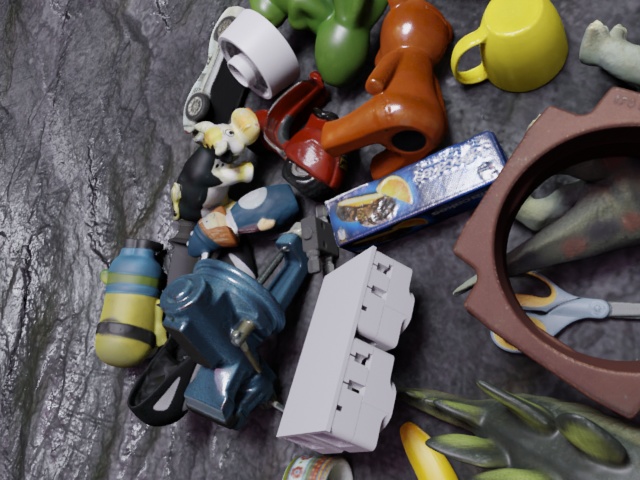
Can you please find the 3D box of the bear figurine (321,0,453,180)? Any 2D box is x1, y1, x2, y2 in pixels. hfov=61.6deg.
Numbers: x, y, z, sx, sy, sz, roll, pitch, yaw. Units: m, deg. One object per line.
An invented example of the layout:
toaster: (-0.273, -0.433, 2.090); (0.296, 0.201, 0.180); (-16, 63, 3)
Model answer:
bear figurine: (0.085, -0.183, 0.616); (0.132, 0.120, 0.196); (-26, 52, 43)

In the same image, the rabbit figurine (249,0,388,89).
rabbit figurine: (0.019, -0.280, 0.669); (0.159, 0.121, 0.170); (-31, 81, 42)

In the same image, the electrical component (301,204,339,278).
electrical component: (-0.001, -0.002, 0.646); (0.021, 0.063, 0.094); (-13, 71, 25)

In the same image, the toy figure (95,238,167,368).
toy figure: (-0.266, 0.086, 0.752); (0.082, 0.089, 0.180); (-3, 79, 36)

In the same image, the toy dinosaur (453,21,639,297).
toy dinosaur: (0.299, -0.082, 0.482); (0.192, 0.131, 0.404); (32, 100, 31)

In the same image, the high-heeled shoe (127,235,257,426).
high-heeled shoe: (-0.156, 0.097, 0.656); (0.086, 0.145, 0.248); (3, 79, 28)

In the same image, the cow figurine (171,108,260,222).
cow figurine: (-0.139, -0.094, 0.689); (0.068, 0.098, 0.167); (50, 132, 33)

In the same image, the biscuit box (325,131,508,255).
biscuit box: (0.110, -0.048, 0.599); (0.203, 0.062, 0.059); (-24, 69, 22)

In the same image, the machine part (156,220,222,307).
machine part: (-0.182, 0.035, 0.749); (0.084, 0.039, 0.139); (10, 81, 24)

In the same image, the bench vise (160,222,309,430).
bench vise: (-0.071, 0.085, 0.619); (0.129, 0.223, 0.240); (-2, 44, 44)

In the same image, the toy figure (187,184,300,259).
toy figure: (-0.103, -0.024, 0.688); (0.154, 0.064, 0.057); (-23, 99, -3)

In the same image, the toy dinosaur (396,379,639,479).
toy dinosaur: (0.197, 0.173, 0.423); (0.472, 0.198, 0.105); (-6, 60, 60)

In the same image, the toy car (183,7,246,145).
toy car: (-0.136, -0.229, 0.765); (0.056, 0.073, 0.201); (18, 87, 39)

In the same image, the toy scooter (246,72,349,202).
toy scooter: (-0.016, -0.140, 0.684); (0.135, 0.075, 0.184); (-52, 56, 6)

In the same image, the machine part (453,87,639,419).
machine part: (0.222, 0.009, 0.402); (0.202, 0.087, 0.201); (35, 99, 26)
